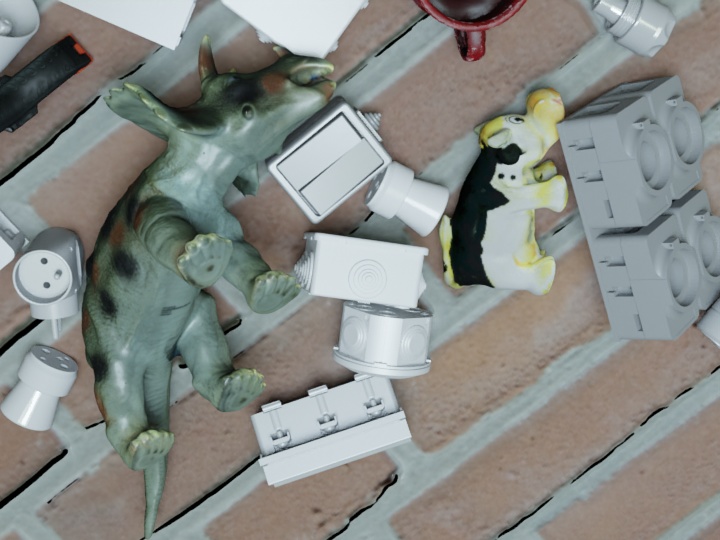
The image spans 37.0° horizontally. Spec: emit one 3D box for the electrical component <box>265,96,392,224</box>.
[{"bbox_3d":[-0.020,-0.090,0.843,0.096,0.061,0.061,-39,106,4],"label":"electrical component"}]

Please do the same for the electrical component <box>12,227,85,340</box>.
[{"bbox_3d":[-0.239,0.014,0.835,0.043,0.077,0.079,-3,105,-6],"label":"electrical component"}]

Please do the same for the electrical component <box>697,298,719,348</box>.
[{"bbox_3d":[0.338,0.047,0.899,0.073,0.052,0.138,-50,143,7],"label":"electrical component"}]

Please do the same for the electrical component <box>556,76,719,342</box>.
[{"bbox_3d":[0.232,-0.049,0.857,0.105,0.060,0.186,-33,111,-40],"label":"electrical component"}]

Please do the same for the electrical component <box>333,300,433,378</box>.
[{"bbox_3d":[0.020,0.056,0.877,0.080,0.080,0.051,6,99,-8],"label":"electrical component"}]

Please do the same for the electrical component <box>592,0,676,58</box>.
[{"bbox_3d":[0.214,-0.199,0.852,0.062,0.043,0.043,25,100,-11],"label":"electrical component"}]

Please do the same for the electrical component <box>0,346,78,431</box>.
[{"bbox_3d":[-0.259,0.095,0.871,0.045,0.045,0.055,27,100,-13],"label":"electrical component"}]

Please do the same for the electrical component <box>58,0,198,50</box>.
[{"bbox_3d":[-0.148,-0.249,0.785,0.089,0.061,0.150,22,101,-12],"label":"electrical component"}]

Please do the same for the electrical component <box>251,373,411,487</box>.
[{"bbox_3d":[-0.025,0.130,0.895,0.121,0.078,0.063,-18,77,-2],"label":"electrical component"}]

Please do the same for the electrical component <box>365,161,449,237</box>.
[{"bbox_3d":[0.037,-0.058,0.867,0.055,0.045,0.045,26,100,-12],"label":"electrical component"}]

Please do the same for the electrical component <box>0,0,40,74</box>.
[{"bbox_3d":[-0.285,-0.186,0.770,0.099,0.099,0.064,36,104,-14],"label":"electrical component"}]

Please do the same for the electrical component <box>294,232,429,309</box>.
[{"bbox_3d":[0.000,0.000,0.851,0.100,0.100,0.048,8,91,-9],"label":"electrical component"}]

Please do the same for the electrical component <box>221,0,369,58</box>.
[{"bbox_3d":[-0.046,-0.214,0.814,0.100,0.048,0.099,35,98,-14],"label":"electrical component"}]

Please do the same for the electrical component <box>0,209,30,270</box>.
[{"bbox_3d":[-0.366,0.004,0.826,0.186,0.060,0.105,-39,106,4],"label":"electrical component"}]
